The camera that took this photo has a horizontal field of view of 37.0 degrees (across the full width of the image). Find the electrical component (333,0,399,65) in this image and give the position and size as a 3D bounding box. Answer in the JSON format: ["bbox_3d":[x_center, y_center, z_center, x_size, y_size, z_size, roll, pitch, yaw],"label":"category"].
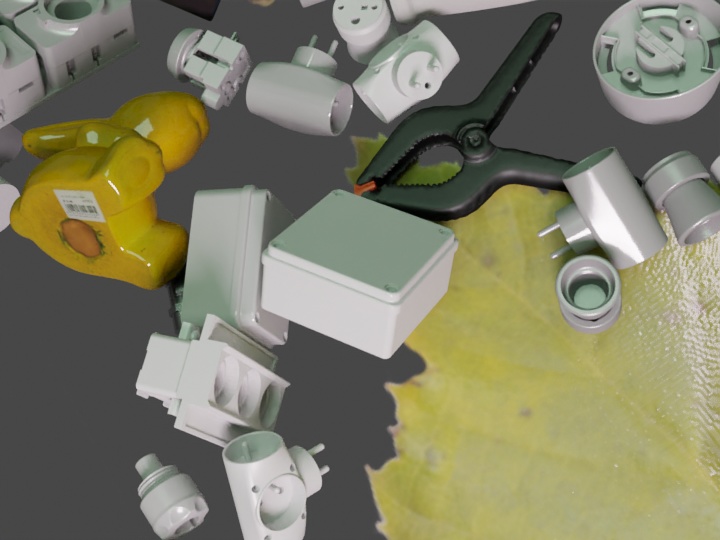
[{"bbox_3d":[0.005,-0.199,0.875,0.045,0.055,0.045,-4,71,13],"label":"electrical component"}]

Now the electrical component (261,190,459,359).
[{"bbox_3d":[0.000,0.000,0.782,0.109,0.056,0.109,21,36,20],"label":"electrical component"}]

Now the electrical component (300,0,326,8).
[{"bbox_3d":[-0.030,-0.276,0.884,0.060,0.108,0.108,-12,70,4],"label":"electrical component"}]

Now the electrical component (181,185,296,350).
[{"bbox_3d":[-0.090,-0.001,0.822,0.057,0.078,0.113,-2,72,17],"label":"electrical component"}]

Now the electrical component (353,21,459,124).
[{"bbox_3d":[0.041,-0.154,0.842,0.077,0.079,0.044,-42,110,-1],"label":"electrical component"}]

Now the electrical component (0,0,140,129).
[{"bbox_3d":[-0.296,-0.195,0.910,0.105,0.060,0.186,40,61,22],"label":"electrical component"}]

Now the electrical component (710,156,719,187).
[{"bbox_3d":[0.303,-0.060,0.758,0.079,0.043,0.077,-28,67,4],"label":"electrical component"}]

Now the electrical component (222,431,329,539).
[{"bbox_3d":[-0.054,0.152,0.771,0.079,0.077,0.044,-26,25,-34],"label":"electrical component"}]

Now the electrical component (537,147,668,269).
[{"bbox_3d":[0.167,-0.036,0.772,0.079,0.043,0.077,-30,100,18],"label":"electrical component"}]

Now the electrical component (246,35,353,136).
[{"bbox_3d":[-0.042,-0.156,0.879,0.077,0.043,0.079,18,77,19],"label":"electrical component"}]

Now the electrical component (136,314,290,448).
[{"bbox_3d":[-0.105,0.083,0.774,0.063,0.121,0.078,9,75,20],"label":"electrical component"}]

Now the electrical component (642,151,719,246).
[{"bbox_3d":[0.235,-0.051,0.772,0.045,0.045,0.055,-29,67,4],"label":"electrical component"}]

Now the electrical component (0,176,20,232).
[{"bbox_3d":[-0.334,-0.016,0.904,0.074,0.052,0.138,34,84,22],"label":"electrical component"}]

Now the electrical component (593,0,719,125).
[{"bbox_3d":[0.224,-0.159,0.800,0.099,0.064,0.099,-4,71,13],"label":"electrical component"}]

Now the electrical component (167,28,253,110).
[{"bbox_3d":[-0.128,-0.174,0.907,0.055,0.048,0.066,27,80,14],"label":"electrical component"}]

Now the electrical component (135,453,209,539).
[{"bbox_3d":[-0.144,0.166,0.800,0.043,0.043,0.062,-39,66,0],"label":"electrical component"}]

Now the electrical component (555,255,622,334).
[{"bbox_3d":[0.163,0.018,0.762,0.045,0.055,0.045,-4,71,13],"label":"electrical component"}]
